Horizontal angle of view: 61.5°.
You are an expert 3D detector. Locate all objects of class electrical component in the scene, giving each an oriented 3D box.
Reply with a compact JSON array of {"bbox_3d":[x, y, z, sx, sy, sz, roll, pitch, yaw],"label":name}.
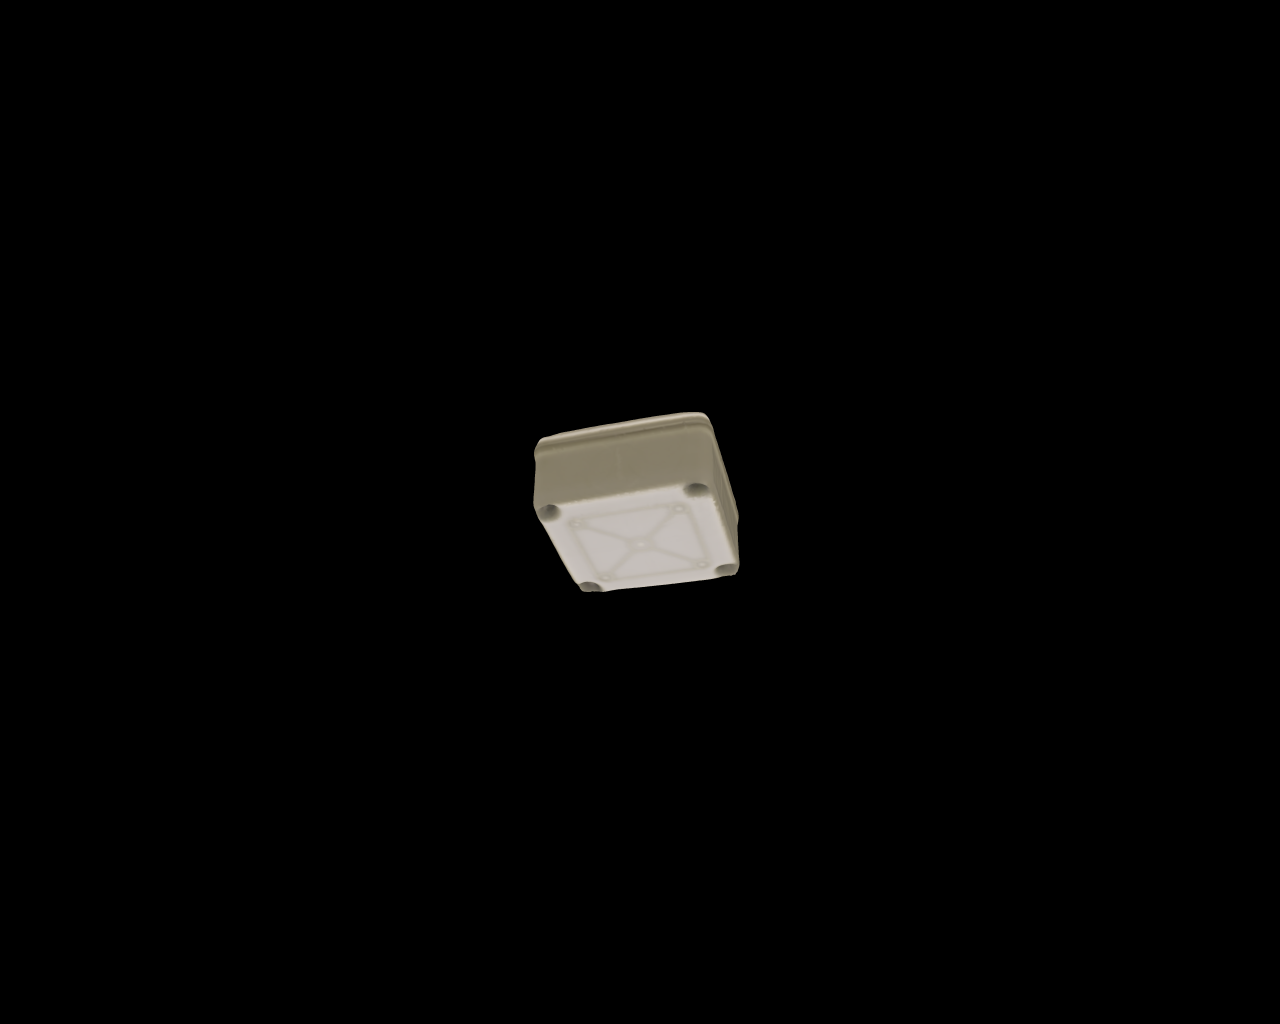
[{"bbox_3d":[0.001,-0.003,0.650,0.109,0.056,0.108,-8,-35,11],"label":"electrical component"}]
